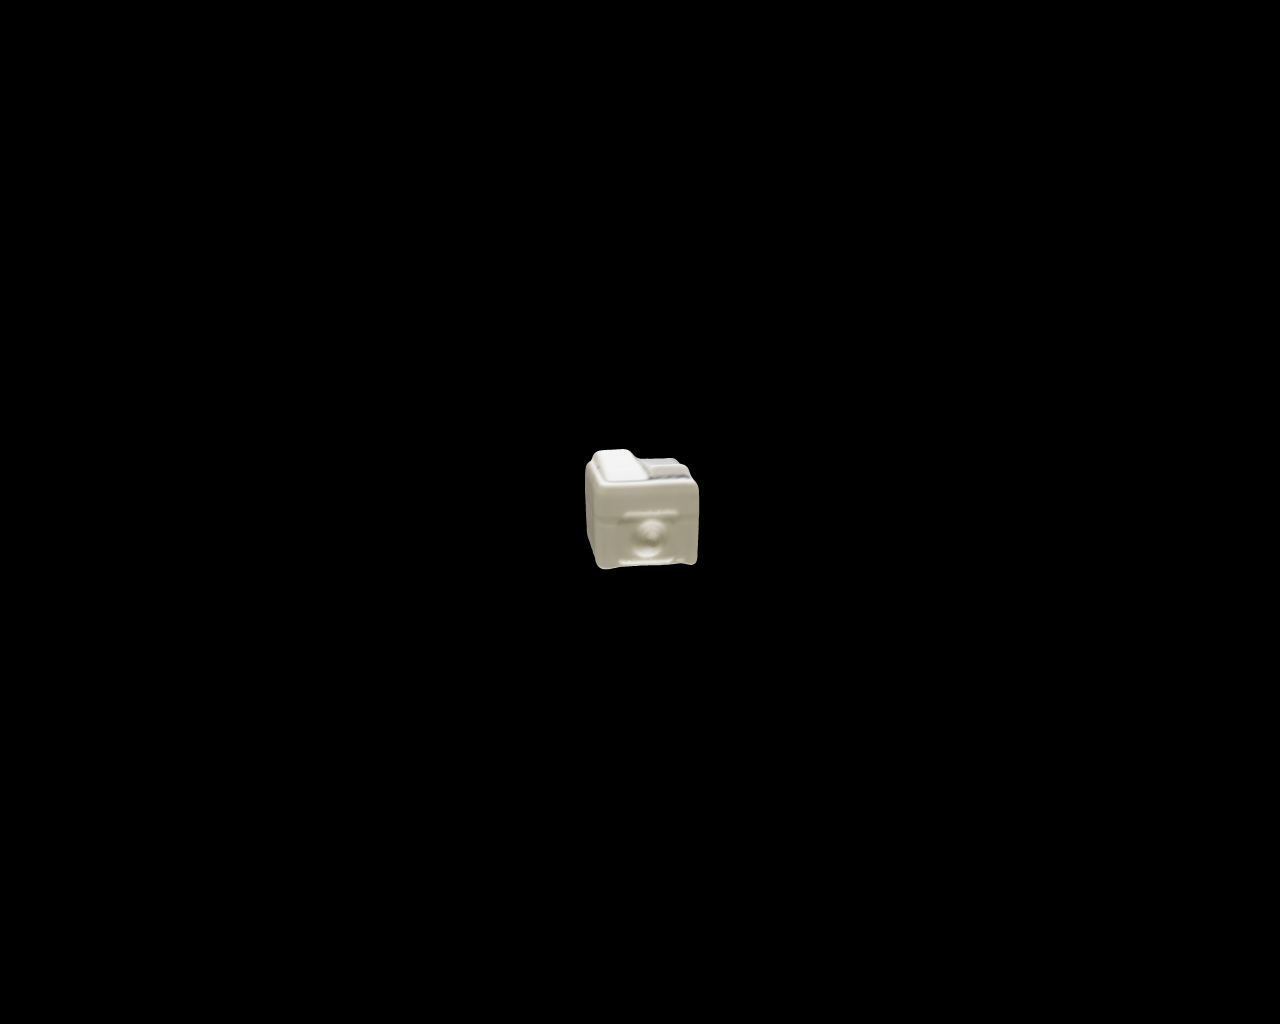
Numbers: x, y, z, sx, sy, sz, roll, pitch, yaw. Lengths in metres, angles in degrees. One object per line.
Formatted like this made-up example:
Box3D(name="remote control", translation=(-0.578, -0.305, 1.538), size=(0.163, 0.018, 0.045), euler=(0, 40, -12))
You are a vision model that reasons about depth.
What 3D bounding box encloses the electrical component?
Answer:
Box3D(name="electrical component", translation=(0.001, -0.003, 0.650), size=(0.062, 0.061, 0.096), euler=(-2, 14, -7))
